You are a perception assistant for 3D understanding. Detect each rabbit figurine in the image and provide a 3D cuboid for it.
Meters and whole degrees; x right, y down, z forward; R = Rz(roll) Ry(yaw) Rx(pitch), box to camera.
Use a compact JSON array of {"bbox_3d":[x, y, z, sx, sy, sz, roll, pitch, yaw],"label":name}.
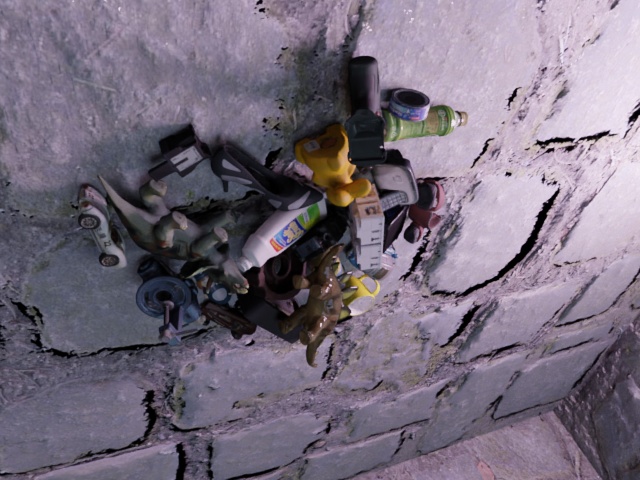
[{"bbox_3d":[0.043,-0.139,1.160,0.122,0.163,0.173,-30,137,-13],"label":"rabbit figurine"}]

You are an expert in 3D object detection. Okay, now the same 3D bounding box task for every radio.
[{"bbox_3d":[-0.125,0.179,1.429,0.073,0.131,0.229,-36,139,9],"label":"radio"}]

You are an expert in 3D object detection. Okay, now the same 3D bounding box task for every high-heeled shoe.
[{"bbox_3d":[-0.103,-0.137,1.125,0.249,0.086,0.145,2,146,-12],"label":"high-heeled shoe"}]

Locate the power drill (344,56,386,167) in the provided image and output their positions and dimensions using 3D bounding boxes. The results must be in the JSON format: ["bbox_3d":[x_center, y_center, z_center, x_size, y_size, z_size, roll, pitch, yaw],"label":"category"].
[{"bbox_3d":[0.095,-0.228,1.065,0.086,0.207,0.231,1,129,11],"label":"power drill"}]

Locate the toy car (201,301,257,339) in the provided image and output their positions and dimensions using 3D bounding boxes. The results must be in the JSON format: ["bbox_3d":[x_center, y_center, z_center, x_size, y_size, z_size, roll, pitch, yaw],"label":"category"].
[{"bbox_3d":[-0.246,0.219,1.470,0.089,0.053,0.202,-35,141,14],"label":"toy car"}]

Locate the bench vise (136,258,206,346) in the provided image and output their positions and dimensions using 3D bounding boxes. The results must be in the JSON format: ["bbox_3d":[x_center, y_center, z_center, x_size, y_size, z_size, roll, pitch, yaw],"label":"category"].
[{"bbox_3d":[-0.337,0.160,1.223,0.129,0.241,0.223,-20,124,-2],"label":"bench vise"}]

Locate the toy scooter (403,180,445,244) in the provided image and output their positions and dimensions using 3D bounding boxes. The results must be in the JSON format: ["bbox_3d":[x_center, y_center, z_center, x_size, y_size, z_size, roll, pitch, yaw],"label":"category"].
[{"bbox_3d":[0.288,-0.080,1.427,0.135,0.075,0.183,-18,132,-47],"label":"toy scooter"}]

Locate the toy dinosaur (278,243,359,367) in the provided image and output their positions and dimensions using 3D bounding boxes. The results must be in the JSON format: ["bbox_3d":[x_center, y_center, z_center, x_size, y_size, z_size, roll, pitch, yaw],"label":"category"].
[{"bbox_3d":[0.001,0.186,1.361,0.198,0.105,0.470,-22,141,-43],"label":"toy dinosaur"}]

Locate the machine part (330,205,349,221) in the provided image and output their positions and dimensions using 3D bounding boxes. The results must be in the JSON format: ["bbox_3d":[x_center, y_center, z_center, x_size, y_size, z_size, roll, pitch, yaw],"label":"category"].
[{"bbox_3d":[0.046,-0.051,1.353,0.084,0.039,0.138,4,130,-40],"label":"machine part"}]

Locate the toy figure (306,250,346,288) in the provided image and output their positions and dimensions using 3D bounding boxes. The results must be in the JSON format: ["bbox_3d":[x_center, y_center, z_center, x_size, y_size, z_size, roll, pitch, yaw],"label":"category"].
[{"bbox_3d":[0.021,0.069,1.436,0.089,0.082,0.180,-38,136,1],"label":"toy figure"}]

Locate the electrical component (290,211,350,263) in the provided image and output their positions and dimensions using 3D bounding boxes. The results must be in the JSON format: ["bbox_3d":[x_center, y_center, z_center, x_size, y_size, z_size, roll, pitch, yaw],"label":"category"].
[{"bbox_3d":[-0.003,-0.004,1.272,0.115,0.058,0.134,-34,-174,30],"label":"electrical component"}]

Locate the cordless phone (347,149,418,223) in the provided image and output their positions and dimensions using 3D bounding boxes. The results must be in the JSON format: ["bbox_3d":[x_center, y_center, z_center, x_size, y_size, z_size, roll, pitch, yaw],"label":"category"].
[{"bbox_3d":[0.137,-0.120,1.291,0.184,0.089,0.146,-27,140,1],"label":"cordless phone"}]

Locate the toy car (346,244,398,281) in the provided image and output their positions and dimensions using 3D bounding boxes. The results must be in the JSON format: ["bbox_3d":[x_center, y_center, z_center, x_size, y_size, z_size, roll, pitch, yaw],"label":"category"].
[{"bbox_3d":[0.153,0.057,1.481,0.161,0.103,0.109,22,119,-45],"label":"toy car"}]

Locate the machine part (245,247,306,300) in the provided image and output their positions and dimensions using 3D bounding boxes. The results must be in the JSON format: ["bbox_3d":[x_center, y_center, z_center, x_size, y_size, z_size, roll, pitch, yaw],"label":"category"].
[{"bbox_3d":[-0.104,0.062,1.307,0.179,0.056,0.179,-7,100,-47],"label":"machine part"}]

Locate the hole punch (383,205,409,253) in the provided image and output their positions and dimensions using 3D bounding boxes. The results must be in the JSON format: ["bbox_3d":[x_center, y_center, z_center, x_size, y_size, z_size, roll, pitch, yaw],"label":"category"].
[{"bbox_3d":[0.165,-0.046,1.402,0.116,0.092,0.142,-40,148,-36],"label":"hole punch"}]

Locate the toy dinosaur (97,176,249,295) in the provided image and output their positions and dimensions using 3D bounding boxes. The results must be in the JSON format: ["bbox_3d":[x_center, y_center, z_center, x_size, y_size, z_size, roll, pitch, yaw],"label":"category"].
[{"bbox_3d":[-0.315,-0.010,1.139,0.404,0.131,0.192,29,125,-35],"label":"toy dinosaur"}]

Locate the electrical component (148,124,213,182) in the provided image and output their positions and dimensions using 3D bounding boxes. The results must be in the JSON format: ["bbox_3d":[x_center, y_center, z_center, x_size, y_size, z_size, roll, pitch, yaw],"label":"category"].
[{"bbox_3d":[-0.277,-0.161,1.044,0.119,0.048,0.074,-31,140,5],"label":"electrical component"}]

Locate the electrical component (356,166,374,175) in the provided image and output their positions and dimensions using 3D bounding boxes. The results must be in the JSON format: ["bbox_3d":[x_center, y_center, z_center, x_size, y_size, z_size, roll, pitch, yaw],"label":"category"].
[{"bbox_3d":[0.099,-0.180,1.223,0.094,0.063,0.021,-39,140,16],"label":"electrical component"}]

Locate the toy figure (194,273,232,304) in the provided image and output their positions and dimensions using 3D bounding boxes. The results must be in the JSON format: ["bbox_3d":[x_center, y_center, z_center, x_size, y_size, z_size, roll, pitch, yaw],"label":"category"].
[{"bbox_3d":[-0.270,0.104,1.330,0.064,0.058,0.154,-60,146,-24],"label":"toy figure"}]

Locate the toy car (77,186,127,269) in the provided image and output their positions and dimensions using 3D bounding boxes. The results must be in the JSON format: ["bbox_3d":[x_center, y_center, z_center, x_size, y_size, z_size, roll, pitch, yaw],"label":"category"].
[{"bbox_3d":[-0.438,-0.021,1.084,0.056,0.074,0.201,-14,139,-10],"label":"toy car"}]
